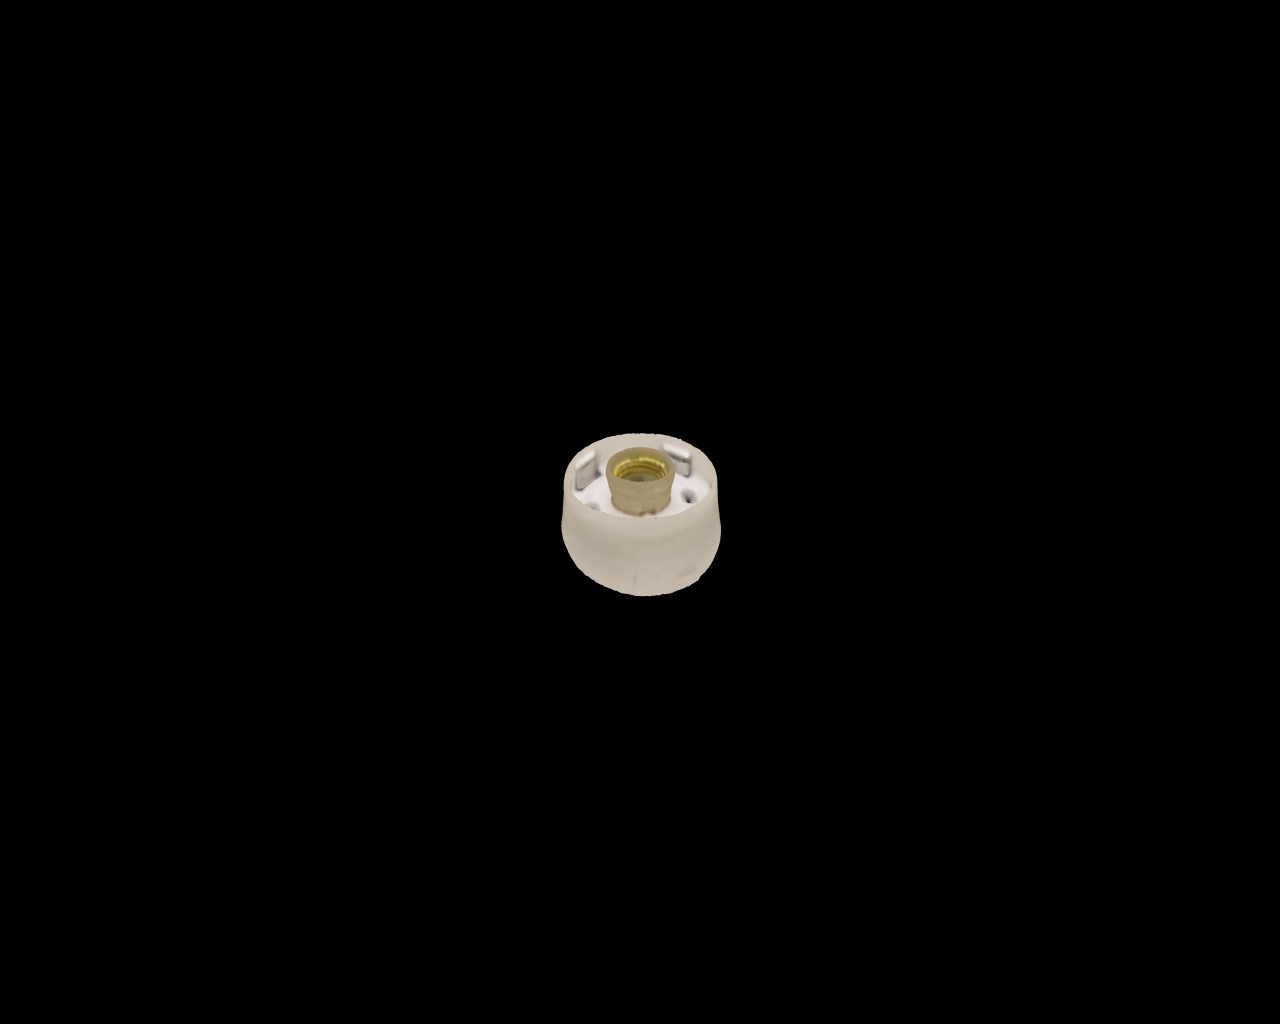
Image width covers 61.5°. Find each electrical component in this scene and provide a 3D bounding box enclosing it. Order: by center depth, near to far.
[{"bbox_3d":[0.001,-0.003,0.650,0.099,0.064,0.099,0,38,0],"label":"electrical component"}]
